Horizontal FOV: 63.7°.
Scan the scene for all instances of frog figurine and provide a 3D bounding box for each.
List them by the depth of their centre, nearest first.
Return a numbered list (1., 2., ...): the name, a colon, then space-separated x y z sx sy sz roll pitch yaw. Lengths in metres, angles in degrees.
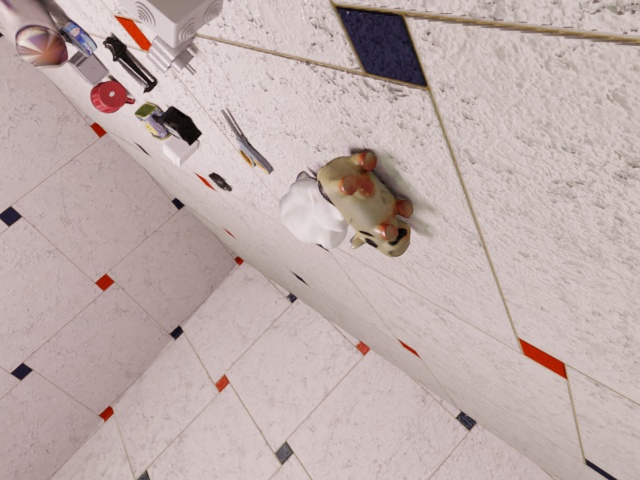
1. frog figurine: 0.003 -0.044 0.873 0.135 0.123 0.161 66 170 -22

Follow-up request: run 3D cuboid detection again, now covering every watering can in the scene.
1. watering can: -0.706 -0.526 1.297 0.226 0.104 0.345 57 -179 11
